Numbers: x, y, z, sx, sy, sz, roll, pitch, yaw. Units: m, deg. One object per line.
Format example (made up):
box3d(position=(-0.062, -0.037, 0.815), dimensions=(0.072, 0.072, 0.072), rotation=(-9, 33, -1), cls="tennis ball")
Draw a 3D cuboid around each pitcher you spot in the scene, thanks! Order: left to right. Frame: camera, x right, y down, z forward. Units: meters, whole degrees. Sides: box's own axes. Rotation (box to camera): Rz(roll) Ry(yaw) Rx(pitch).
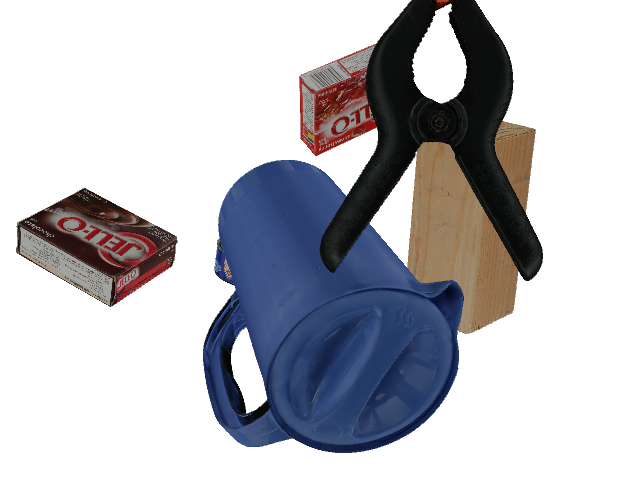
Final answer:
box3d(position=(-0.011, 0.040, 0.795), dimensions=(0.149, 0.145, 0.243), rotation=(3, 26, -20), cls="pitcher")

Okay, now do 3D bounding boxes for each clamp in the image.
box3d(position=(0.053, -0.057, 0.579), dimensions=(0.120, 0.171, 0.039), rotation=(-6, 1, -4), cls="clamp")

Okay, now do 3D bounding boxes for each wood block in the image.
box3d(position=(0.156, -0.020, 1.124), dimensions=(0.090, 0.206, 0.090), rotation=(21, 26, 39), cls="wood block")

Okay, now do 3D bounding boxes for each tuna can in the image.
box3d(position=(-0.068, 0.023, 1.122), dimensions=(0.086, 0.034, 0.086), rotation=(8, 16, -3), cls="tuna can")

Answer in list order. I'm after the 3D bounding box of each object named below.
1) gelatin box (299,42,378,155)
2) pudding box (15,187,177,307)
box3d(position=(0.026, -0.123, 0.923), dimensions=(0.089, 0.073, 0.030), rotation=(-26, 54, -21), cls="gelatin box")
box3d(position=(-0.199, 0.004, 0.952), dimensions=(0.114, 0.039, 0.089), rotation=(25, 33, 20), cls="pudding box")
